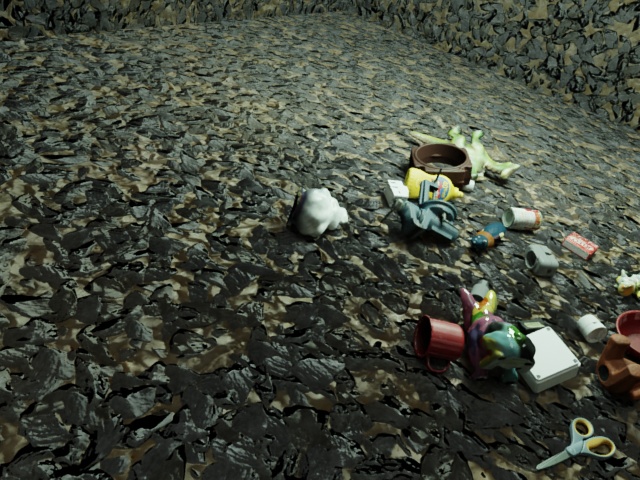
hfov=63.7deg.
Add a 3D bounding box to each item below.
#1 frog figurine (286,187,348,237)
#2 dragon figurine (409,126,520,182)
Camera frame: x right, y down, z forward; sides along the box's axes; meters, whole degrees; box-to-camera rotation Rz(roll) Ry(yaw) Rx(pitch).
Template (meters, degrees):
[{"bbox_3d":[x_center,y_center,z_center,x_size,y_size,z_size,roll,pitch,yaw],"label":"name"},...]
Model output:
[{"bbox_3d":[0.004,-0.070,1.399,0.159,0.121,0.140,18,67,-11],"label":"frog figurine"},{"bbox_3d":[0.529,-0.305,1.920,0.410,0.119,0.249,8,43,6],"label":"dragon figurine"}]
